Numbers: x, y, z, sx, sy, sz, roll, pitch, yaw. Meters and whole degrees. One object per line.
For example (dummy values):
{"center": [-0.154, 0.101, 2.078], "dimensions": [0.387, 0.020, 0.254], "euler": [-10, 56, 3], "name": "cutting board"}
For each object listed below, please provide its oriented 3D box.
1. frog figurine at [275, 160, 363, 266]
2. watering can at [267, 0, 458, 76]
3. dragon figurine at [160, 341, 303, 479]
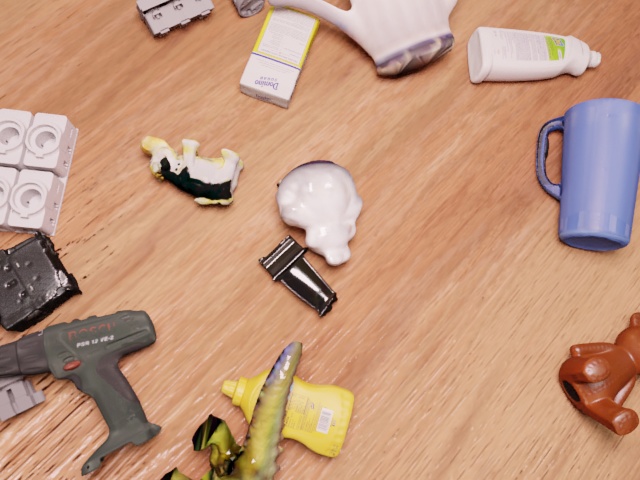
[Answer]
{"center": [0.002, -0.041, 0.820], "dimensions": [0.137, 0.120, 0.162], "euler": [0, 63, -26], "name": "frog figurine"}
{"center": [0.101, -0.398, 0.917], "dimensions": [0.348, 0.104, 0.223], "euler": [-21, 97, -3], "name": "watering can"}
{"center": [-0.082, 0.366, 0.705], "dimensions": [0.240, 0.123, 0.413], "euler": [44, 80, -21], "name": "dragon figurine"}
